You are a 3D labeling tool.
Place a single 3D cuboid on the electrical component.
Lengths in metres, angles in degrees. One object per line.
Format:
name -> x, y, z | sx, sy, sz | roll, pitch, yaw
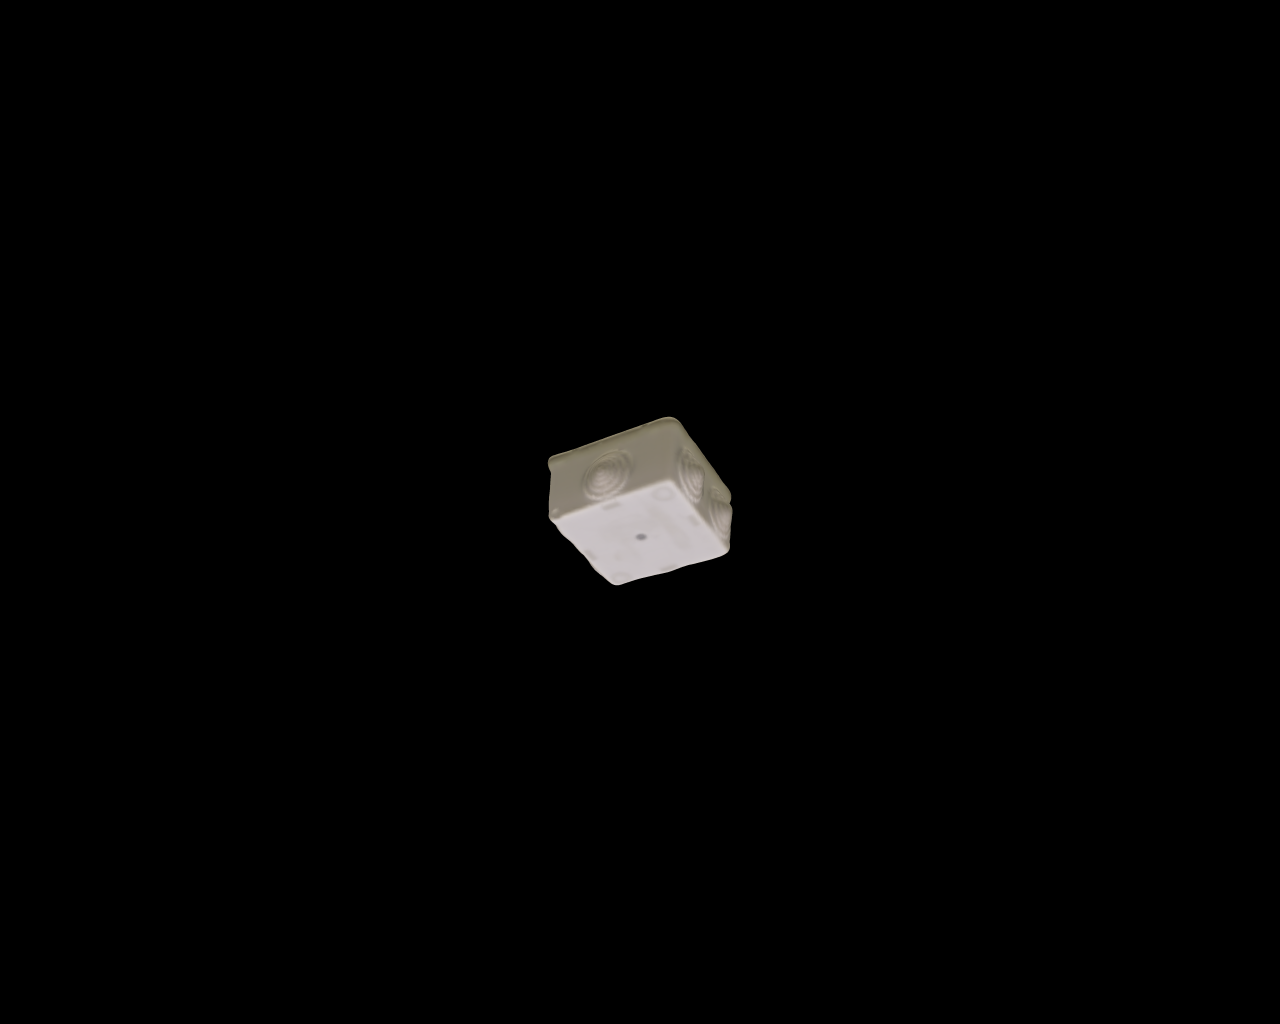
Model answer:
electrical component -> 0.001, -0.003, 0.650 | 0.099, 0.048, 0.099 | -17, -41, 21
